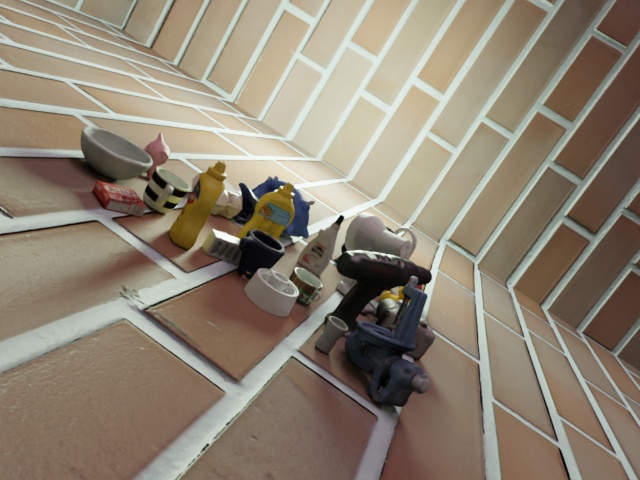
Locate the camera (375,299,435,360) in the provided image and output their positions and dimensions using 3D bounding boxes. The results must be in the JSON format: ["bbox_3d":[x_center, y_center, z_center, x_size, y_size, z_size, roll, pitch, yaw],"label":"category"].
[{"bbox_3d":[0.199,0.198,1.399,0.143,0.100,0.136,28,15,-17],"label":"camera"}]

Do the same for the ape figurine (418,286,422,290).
[{"bbox_3d":[0.295,0.142,1.808,0.078,0.092,0.076,29,15,-14],"label":"ape figurine"}]

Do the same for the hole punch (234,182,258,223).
[{"bbox_3d":[-0.189,-0.095,1.572,0.101,0.091,0.108,21,18,-39],"label":"hole punch"}]

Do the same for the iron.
[{"bbox_3d":[-0.121,-0.113,1.674,0.257,0.141,0.119,41,17,32],"label":"iron"}]

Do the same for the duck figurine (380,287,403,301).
[{"bbox_3d":[0.228,0.161,1.613,0.105,0.086,0.077,26,15,-25],"label":"duck figurine"}]

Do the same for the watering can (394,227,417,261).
[{"bbox_3d":[0.224,0.049,1.760,0.100,0.194,0.173,36,15,15],"label":"watering can"}]

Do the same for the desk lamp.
[{"bbox_3d":[0.137,0.058,1.506,0.118,0.213,0.202,16,22,-49],"label":"desk lamp"}]

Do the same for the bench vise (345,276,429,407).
[{"bbox_3d":[0.160,0.193,1.091,0.206,0.219,0.122,42,17,33],"label":"bench vise"}]

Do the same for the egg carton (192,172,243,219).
[{"bbox_3d":[-0.275,-0.121,1.519,0.108,0.069,0.150,15,22,-50],"label":"egg carton"}]

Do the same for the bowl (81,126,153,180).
[{"bbox_3d":[-0.473,-0.187,1.305,0.167,0.074,0.167,30,14,-8],"label":"bowl"}]

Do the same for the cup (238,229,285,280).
[{"bbox_3d":[-0.142,0.037,1.221,0.091,0.095,0.118,41,16,31],"label":"cup"}]

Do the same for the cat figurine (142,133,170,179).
[{"bbox_3d":[-0.415,-0.216,1.440,0.067,0.117,0.127,26,16,-25],"label":"cat figurine"}]

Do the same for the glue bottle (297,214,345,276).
[{"bbox_3d":[0.014,0.005,1.501,0.078,0.173,0.037,35,14,10],"label":"glue bottle"}]

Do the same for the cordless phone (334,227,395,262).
[{"bbox_3d":[0.141,0.027,1.675,0.094,0.185,0.147,16,21,-47],"label":"cordless phone"}]

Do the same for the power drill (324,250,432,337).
[{"bbox_3d":[0.114,0.118,1.265,0.230,0.208,0.075,24,16,-31],"label":"power drill"}]
